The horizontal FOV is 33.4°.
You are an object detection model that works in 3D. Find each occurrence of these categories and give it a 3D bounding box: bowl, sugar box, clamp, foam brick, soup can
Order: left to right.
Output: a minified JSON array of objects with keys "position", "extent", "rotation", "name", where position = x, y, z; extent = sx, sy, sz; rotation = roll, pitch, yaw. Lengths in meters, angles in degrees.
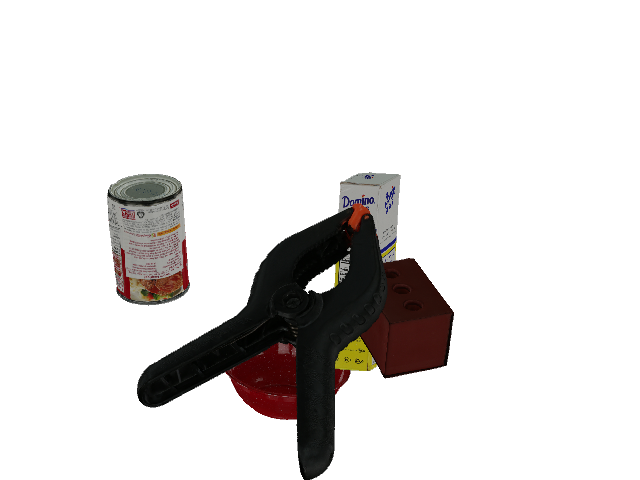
[{"position":[-0.156,-0.002,0.971],"extent":[0.068,0.102,0.068],"rotation":[-1,25,0],"name":"soup can"},{"position":[-0.044,0.180,1.347],"extent":[0.162,0.055,0.162],"rotation":[4,21,-2],"name":"bowl"},{"position":[-0.007,0.052,0.596],"extent":[0.120,0.171,0.039],"rotation":[30,-25,26],"name":"clamp"},{"position":[0.042,0.027,1.008],"extent":[0.048,0.176,0.093],"rotation":[3,10,15],"name":"sugar box"},{"position":[0.059,0.057,0.799],"extent":[0.053,0.051,0.078],"rotation":[-9,34,-17],"name":"foam brick"}]
